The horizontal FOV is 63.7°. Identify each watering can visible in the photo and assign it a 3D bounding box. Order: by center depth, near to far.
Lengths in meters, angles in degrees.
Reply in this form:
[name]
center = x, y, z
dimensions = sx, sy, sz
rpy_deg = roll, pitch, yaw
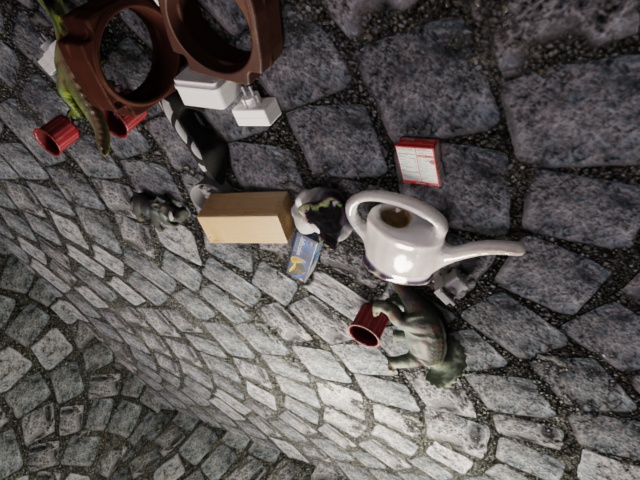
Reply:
[watering can]
center = 0.206, 0.013, 1.022
dimensions = 0.349, 0.106, 0.219
rpy_deg = 22, -36, 17

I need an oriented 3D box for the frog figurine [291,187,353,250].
[frog figurine]
center = 0.003, -0.057, 1.136
dimensions = 0.137, 0.122, 0.160
rpy_deg = 32, 3, -13

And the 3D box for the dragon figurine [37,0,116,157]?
[dragon figurine]
center = -0.503, -0.374, 1.029
dimensions = 0.123, 0.418, 0.237
rpy_deg = -25, -34, -14
